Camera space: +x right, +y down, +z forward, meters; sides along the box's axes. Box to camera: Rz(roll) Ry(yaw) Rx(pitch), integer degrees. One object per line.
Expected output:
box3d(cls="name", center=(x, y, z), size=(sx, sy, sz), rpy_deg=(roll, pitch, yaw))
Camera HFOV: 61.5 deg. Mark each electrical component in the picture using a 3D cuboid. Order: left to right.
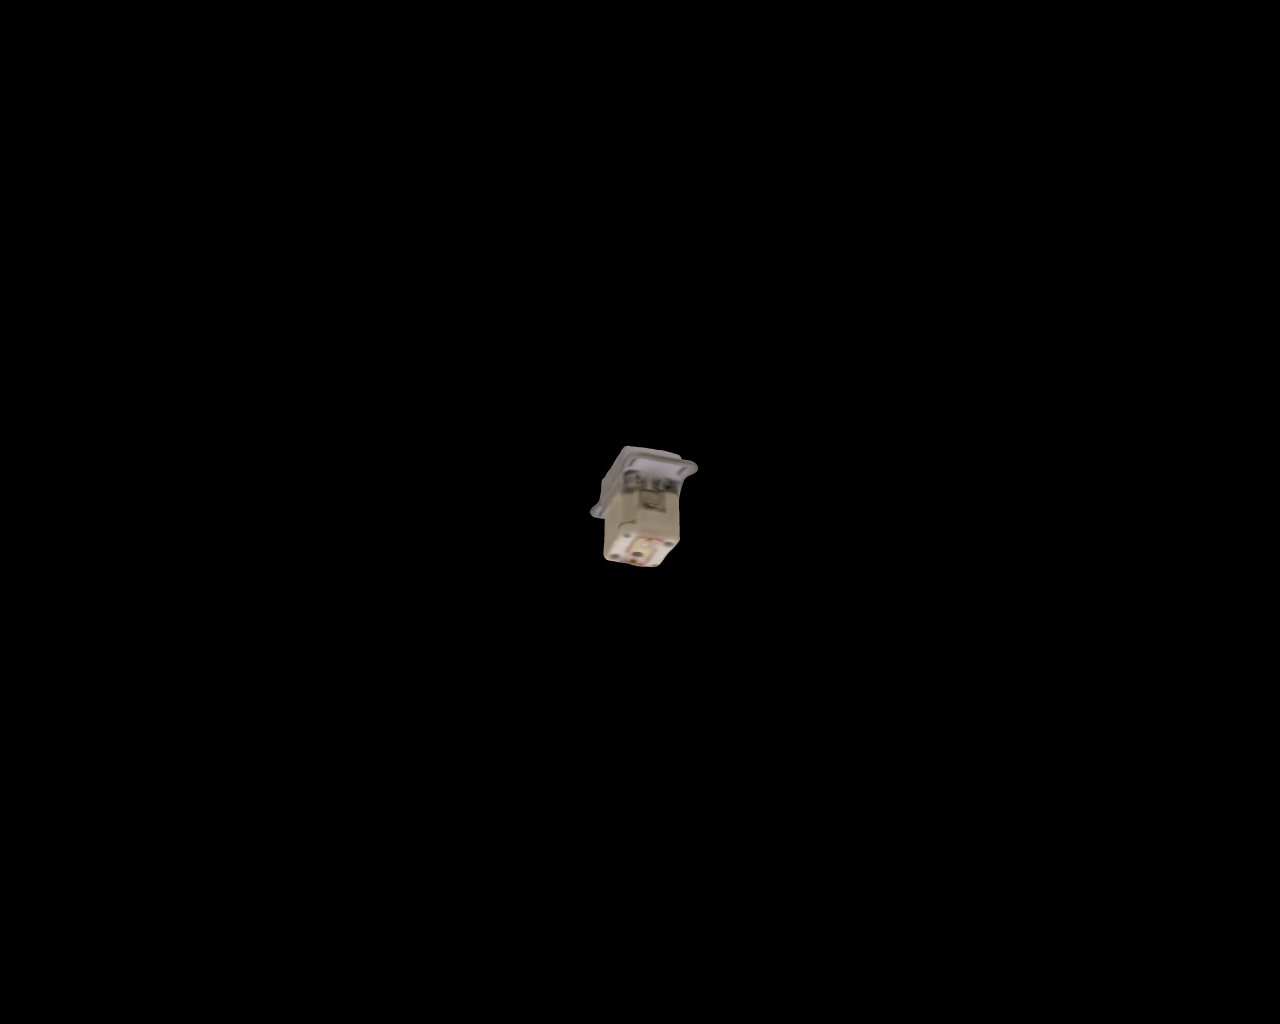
box3d(cls="electrical component", center=(0.001, -0.003, 0.650), size=(0.042, 0.064, 0.081), rpy_deg=(9, -30, -17))
